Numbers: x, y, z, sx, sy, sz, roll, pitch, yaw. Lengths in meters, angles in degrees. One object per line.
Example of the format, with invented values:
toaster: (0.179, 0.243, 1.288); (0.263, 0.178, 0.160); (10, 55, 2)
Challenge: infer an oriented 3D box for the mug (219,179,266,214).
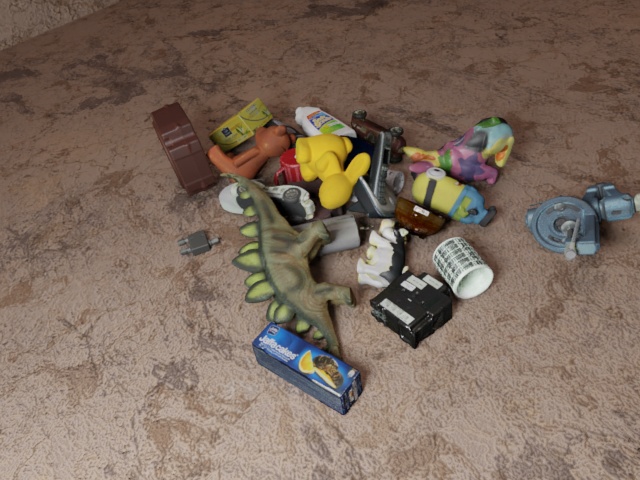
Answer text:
mug: (-0.184, -0.111, 1.301); (0.107, 0.080, 0.109); (-2, 46, 24)

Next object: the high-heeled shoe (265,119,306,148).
high-heeled shoe: (-0.059, -0.259, 1.462); (0.249, 0.086, 0.145); (30, 23, 15)

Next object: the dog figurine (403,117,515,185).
dog figurine: (0.306, -0.197, 1.226); (0.219, 0.191, 0.108); (1, 48, -10)

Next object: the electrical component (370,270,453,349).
electrical component: (0.177, 0.120, 0.994); (0.134, 0.058, 0.115); (-33, 49, -23)

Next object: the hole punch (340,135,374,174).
hole punch: (0.092, -0.198, 1.331); (0.116, 0.092, 0.142); (-2, 40, 5)

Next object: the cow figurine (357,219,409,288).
cow figurine: (0.143, 0.025, 1.094); (0.098, 0.068, 0.167); (15, 52, 18)

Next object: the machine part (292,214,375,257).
machine part: (-0.002, -0.003, 1.149); (0.243, 0.079, 0.079); (-13, 43, -3)

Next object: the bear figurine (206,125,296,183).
bear figurine: (-0.167, -0.231, 1.354); (0.196, 0.120, 0.132); (-47, 74, 10)

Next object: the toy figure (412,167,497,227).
toy figure: (0.285, -0.087, 1.153); (0.180, 0.082, 0.089); (34, 86, 9)

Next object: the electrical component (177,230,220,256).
electrical component: (-0.280, 0.005, 1.238); (0.094, 0.021, 0.063); (-19, 43, -8)

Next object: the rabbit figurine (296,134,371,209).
rabbit figurine: (0.033, -0.145, 1.208); (0.162, 0.121, 0.173); (-7, 58, -5)

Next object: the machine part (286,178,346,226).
machine part: (-0.029, -0.077, 1.248); (0.179, 0.056, 0.179); (-5, 43, 5)

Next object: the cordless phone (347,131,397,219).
cordless phone: (0.134, -0.140, 1.163); (0.089, 0.184, 0.146); (15, 10, 27)

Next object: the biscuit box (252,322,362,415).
biscuit box: (-0.026, 0.217, 0.928); (0.203, 0.062, 0.059); (23, 51, 31)

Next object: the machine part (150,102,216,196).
machine part: (-0.351, -0.230, 1.372); (0.087, 0.200, 0.202); (-26, 45, -13)

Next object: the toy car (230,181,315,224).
toy car: (-0.103, -0.086, 1.174); (0.202, 0.073, 0.056); (9, 48, 22)

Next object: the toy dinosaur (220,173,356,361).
toy dinosaur: (-0.067, 0.033, 1.047); (0.199, 0.105, 0.471); (-23, 64, -1)

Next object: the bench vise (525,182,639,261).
bench vise: (0.505, -0.028, 1.022); (0.224, 0.128, 0.240); (2, 26, 25)

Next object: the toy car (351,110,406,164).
toy car: (0.143, -0.269, 1.392); (0.053, 0.089, 0.202); (-31, 47, -26)

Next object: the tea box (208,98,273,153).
tea box: (-0.219, -0.309, 1.469); (0.170, 0.068, 0.098); (-19, 26, 48)
